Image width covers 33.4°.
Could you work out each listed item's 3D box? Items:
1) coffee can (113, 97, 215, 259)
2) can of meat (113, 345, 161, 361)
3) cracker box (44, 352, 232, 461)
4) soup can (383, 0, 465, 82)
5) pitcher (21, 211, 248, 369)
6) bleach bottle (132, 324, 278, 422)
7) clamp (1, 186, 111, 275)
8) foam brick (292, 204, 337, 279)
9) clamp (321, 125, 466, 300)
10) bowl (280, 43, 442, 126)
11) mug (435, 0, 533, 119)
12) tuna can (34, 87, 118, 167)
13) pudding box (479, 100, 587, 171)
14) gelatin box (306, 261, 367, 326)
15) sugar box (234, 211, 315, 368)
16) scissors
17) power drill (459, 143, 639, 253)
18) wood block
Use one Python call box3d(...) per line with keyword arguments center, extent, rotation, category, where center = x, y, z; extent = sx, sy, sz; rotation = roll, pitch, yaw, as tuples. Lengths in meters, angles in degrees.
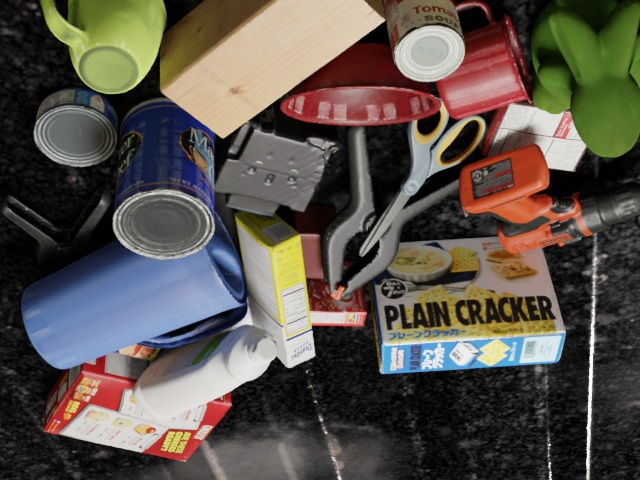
box3d(center=(-0.161, -0.065, 1.114), extent=(0.103, 0.140, 0.103), rotation=(-3, 138, -3), category="coffee can")
box3d(center=(-0.238, 0.105, 1.357), extent=(0.083, 0.057, 0.102), rotation=(16, 134, -24), category="can of meat")
box3d(center=(-0.251, 0.220, 1.471), extent=(0.213, 0.072, 0.164), rotation=(17, 135, -23), category="cracker box")
box3d(center=(0.097, -0.207, 1.011), extent=(0.068, 0.102, 0.068), rotation=(-2, 138, -2), category="soup can")
box3d(center=(-0.209, 0.064, 1.234), extent=(0.243, 0.149, 0.145), rotation=(-24, 176, 10), category="pitcher")
box3d(center=(-0.133, 0.158, 1.298), extent=(0.068, 0.102, 0.251), rotation=(45, 146, -16), category="bleach bottle")
box3d(center=(-0.288, -0.003, 1.247), extent=(0.120, 0.039, 0.171), rotation=(-6, 144, 5), category="clamp")
box3d(center=(-0.008, 0.002, 1.267), extent=(0.051, 0.053, 0.078), rotation=(1, 136, -6), category="foam brick")
box3d(center=(0.054, -0.031, 1.204), extent=(0.164, 0.036, 0.210), rotation=(29, 104, -27), category="clamp")
box3d(center=(0.040, -0.157, 1.064), extent=(0.162, 0.055, 0.162), rotation=(-1, 174, 0), category="bowl")
box3d(center=(0.156, -0.181, 1.065), extent=(0.082, 0.093, 0.117), rotation=(-16, 106, 19), category="mug")
box3d(center=(-0.256, -0.119, 1.125), extent=(0.086, 0.034, 0.086), rotation=(-3, 138, -3), category="tuna can")
box3d(center=(0.240, -0.122, 1.165), extent=(0.113, 0.039, 0.090), rotation=(7, 139, -10), category="pudding box")
box3d(center=(0.016, 0.064, 1.310), extent=(0.073, 0.089, 0.030), rotation=(2, 135, -8), category="gelatin box")
box3d(center=(-0.052, 0.054, 1.258), extent=(0.048, 0.093, 0.176), rotation=(-24, 127, -21), category="sugar box")
box3d(center=(0.093, -0.077, 1.166), extent=(0.202, 0.016, 0.096), rotation=(-41, 117, 5), category="scissors")
box3d(center=(0.256, -0.045, 1.193), extent=(0.185, 0.057, 0.187), rotation=(-20, 151, 31), category="power drill")
box3d(center=(-0.049, -0.201, 1.014), extent=(0.206, 0.090, 0.090), rotation=(-32, 132, 27), category="wood block")
